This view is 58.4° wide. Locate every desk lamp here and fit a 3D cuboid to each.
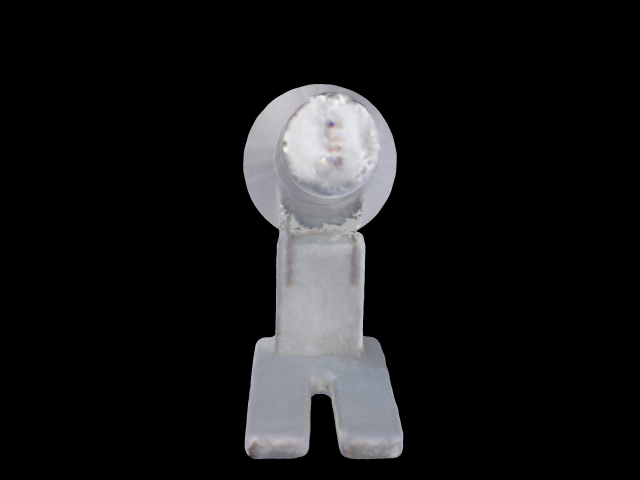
[{"bbox_3d":[0.004,0.001,0.400,0.118,0.214,0.203,-1,19,-3],"label":"desk lamp"}]
